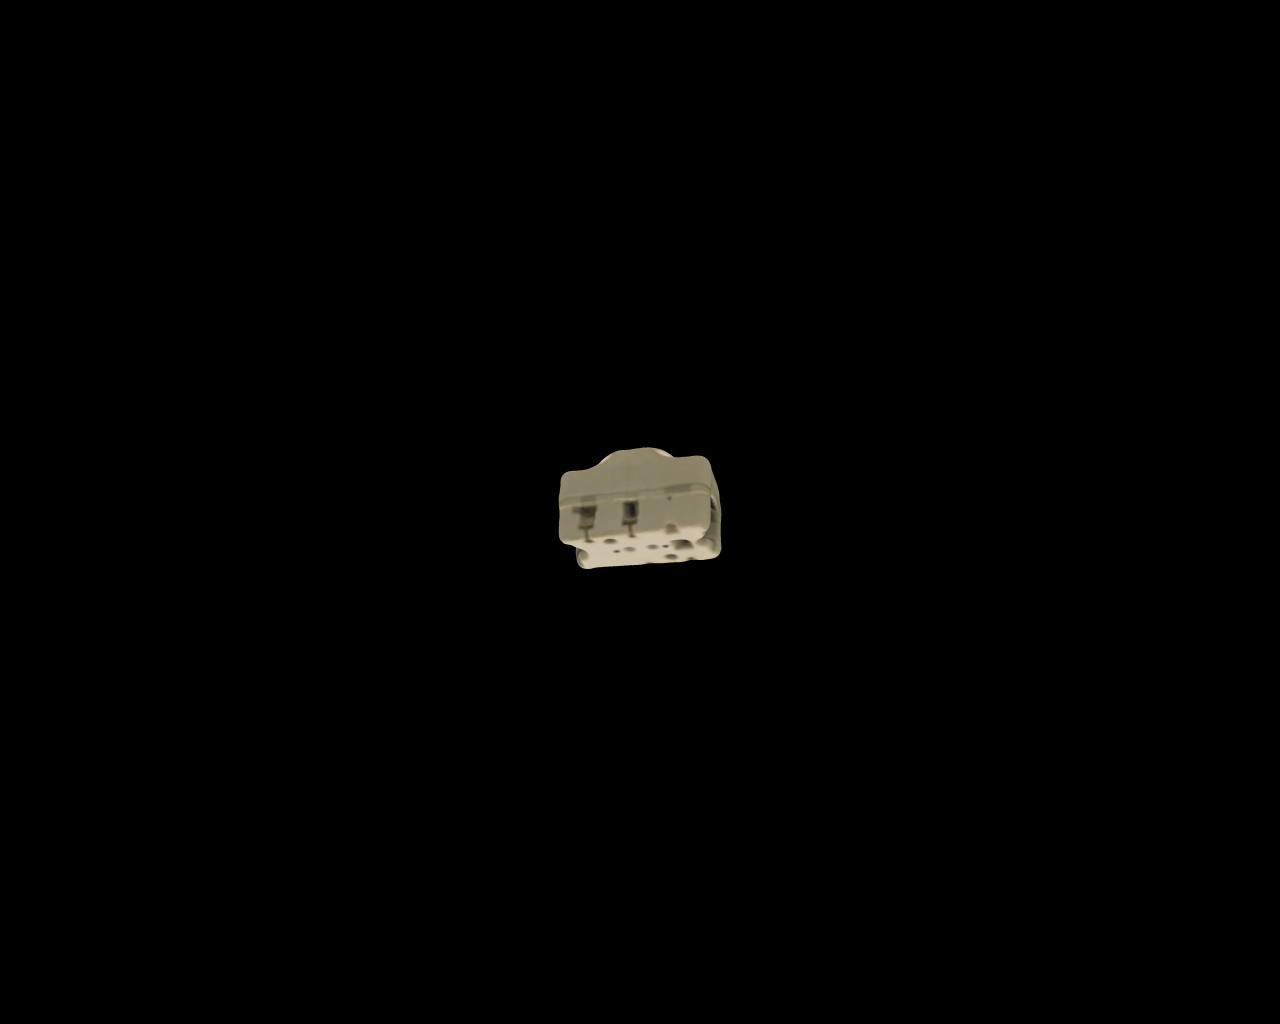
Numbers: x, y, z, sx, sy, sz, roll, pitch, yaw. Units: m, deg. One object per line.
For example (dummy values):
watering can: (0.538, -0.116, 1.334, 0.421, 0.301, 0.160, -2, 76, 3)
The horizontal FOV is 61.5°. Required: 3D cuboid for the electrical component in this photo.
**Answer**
electrical component: (0.001, -0.003, 0.650, 0.089, 0.056, 0.050, -6, -28, 12)
